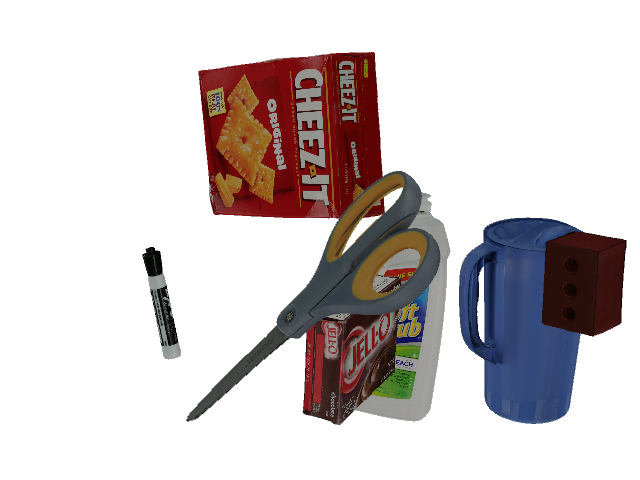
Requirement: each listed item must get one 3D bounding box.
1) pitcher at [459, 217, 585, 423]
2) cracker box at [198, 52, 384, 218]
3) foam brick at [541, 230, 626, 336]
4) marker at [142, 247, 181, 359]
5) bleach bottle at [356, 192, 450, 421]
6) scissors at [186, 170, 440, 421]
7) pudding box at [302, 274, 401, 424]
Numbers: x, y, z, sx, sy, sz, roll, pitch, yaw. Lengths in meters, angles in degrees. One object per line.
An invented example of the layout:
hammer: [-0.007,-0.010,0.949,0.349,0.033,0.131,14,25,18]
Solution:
pitcher: [0.255,0.101,1.327,0.149,0.243,0.144,6,19,17]
cracker box: [-0.036,-0.107,1.120,0.071,0.164,0.214,-11,10,-41]
foam brick: [0.228,0.037,0.923,0.053,0.078,0.051,12,21,41]
marker: [-0.166,0.065,1.112,0.020,0.121,0.020,-9,16,2]
bleach bottle: [0.087,0.070,1.190,0.103,0.251,0.068,9,14,18]
scissors: [-0.002,0.049,0.614,0.016,0.202,0.096,34,6,-36]
pudding box: [0.027,0.084,0.869,0.039,0.090,0.113,12,22,22]
